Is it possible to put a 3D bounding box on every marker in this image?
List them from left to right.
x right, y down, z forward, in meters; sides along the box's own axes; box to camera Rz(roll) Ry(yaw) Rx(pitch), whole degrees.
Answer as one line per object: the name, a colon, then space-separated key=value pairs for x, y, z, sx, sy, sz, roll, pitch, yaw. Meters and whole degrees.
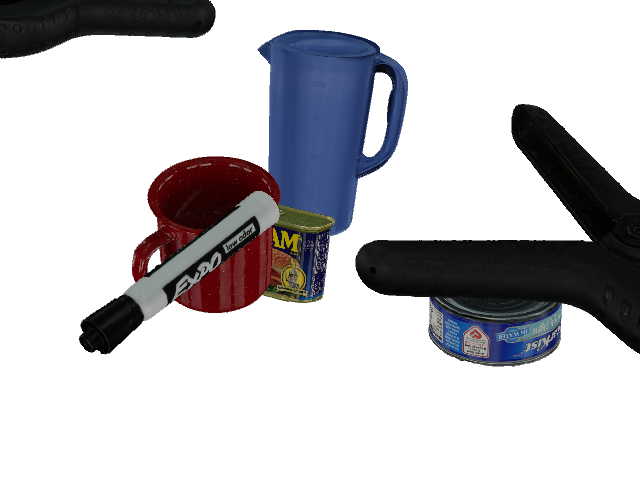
marker: x=-0.065 y=0.014 z=0.499 sx=0.020 sy=0.020 sz=0.120 roll=0 pitch=31 yaw=47

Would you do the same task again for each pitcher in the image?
pitcher: x=0.006 y=-0.130 z=1.315 sx=0.144 sy=0.243 sz=0.149 roll=-9 pitch=27 yaw=-28

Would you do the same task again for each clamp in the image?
clamp: x=-0.162 y=-0.143 z=0.634 sx=0.171 sy=0.039 sz=0.120 roll=-11 pitch=31 yaw=-29
clamp: x=0.132 y=0.012 z=0.487 sx=0.210 sy=0.036 sz=0.164 roll=31 pitch=49 yaw=31

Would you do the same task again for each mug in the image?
mug: x=-0.084 y=0.003 z=0.766 sx=0.093 sy=0.081 sz=0.117 roll=32 pitch=48 yaw=32

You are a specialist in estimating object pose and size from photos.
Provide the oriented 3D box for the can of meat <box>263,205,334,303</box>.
can of meat: x=-0.041 y=0.012 z=1.096 sx=0.102 sy=0.084 sz=0.057 roll=14 pitch=18 yaw=26

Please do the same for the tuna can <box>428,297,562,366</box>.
tuna can: x=0.113 y=0.045 z=0.690 sx=0.086 sy=0.034 sz=0.086 roll=-2 pitch=25 yaw=1
